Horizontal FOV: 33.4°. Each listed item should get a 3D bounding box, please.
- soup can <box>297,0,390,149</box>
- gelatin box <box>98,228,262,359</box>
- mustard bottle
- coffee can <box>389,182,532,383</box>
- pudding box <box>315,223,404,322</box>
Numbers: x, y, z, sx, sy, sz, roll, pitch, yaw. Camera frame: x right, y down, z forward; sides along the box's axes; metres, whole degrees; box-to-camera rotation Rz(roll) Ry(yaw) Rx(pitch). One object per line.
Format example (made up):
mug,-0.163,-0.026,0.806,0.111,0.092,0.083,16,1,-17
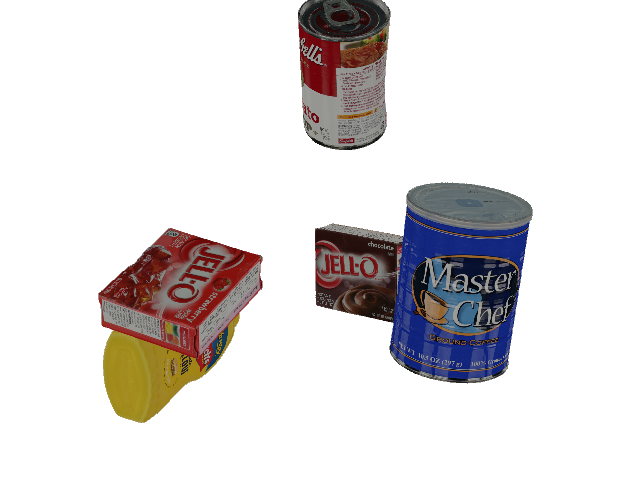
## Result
soup can,0.019,-0.129,0.812,0.068,0.102,0.068,-1,43,1
gelatin box,-0.089,0.032,0.696,0.073,0.030,0.089,17,37,20
mustard bottle,-0.138,0.099,1.070,0.058,0.096,0.191,10,23,26
coffee can,0.115,0.033,0.890,0.103,0.140,0.103,4,20,-2
pudding box,0.047,0.034,1.166,0.114,0.090,0.039,9,19,35
